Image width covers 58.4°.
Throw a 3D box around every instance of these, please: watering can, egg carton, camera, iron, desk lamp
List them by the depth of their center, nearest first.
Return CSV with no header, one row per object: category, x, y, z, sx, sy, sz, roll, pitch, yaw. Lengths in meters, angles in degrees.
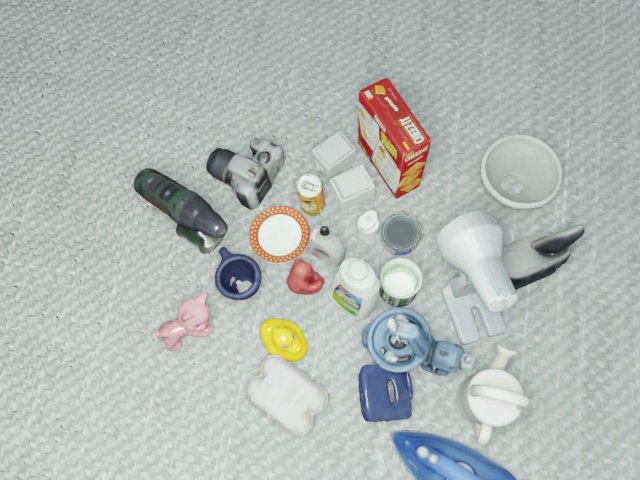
iron,0.238,0.411,0.999,0.258,0.141,0.119,30,75,11
watering can,0.307,0.272,1.015,0.101,0.194,0.173,-4,71,1
desk lamp,0.297,0.072,1.071,0.118,0.213,0.203,-17,72,-3
egg carton,-0.064,0.296,1.088,0.150,0.069,0.107,33,76,12
camera,-0.165,-0.161,1.228,0.136,0.101,0.143,27,75,11

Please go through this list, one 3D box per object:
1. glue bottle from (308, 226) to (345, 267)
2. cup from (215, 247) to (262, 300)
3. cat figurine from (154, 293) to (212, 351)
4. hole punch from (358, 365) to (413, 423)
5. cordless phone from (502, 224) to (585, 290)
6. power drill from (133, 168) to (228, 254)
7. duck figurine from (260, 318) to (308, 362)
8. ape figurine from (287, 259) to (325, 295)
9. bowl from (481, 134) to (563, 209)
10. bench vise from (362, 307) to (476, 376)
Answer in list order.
glue bottle,0.010,0.004,1.127,0.078,0.173,0.037,23,74,10
cup,-0.165,0.074,1.153,0.092,0.095,0.117,-32,73,-8
cat figurine,-0.263,0.158,1.117,0.128,0.118,0.067,-28,72,-7
hole punch,0.124,0.284,1.073,0.101,0.091,0.108,-7,71,0
cordless phone,0.416,0.020,1.098,0.147,0.185,0.094,-27,72,-6
power drill,-0.257,-0.048,1.137,0.229,0.208,0.076,33,76,12
duck figurine,-0.074,0.190,1.115,0.104,0.086,0.077,35,76,13
ape figurine,-0.032,0.070,1.150,0.076,0.092,0.078,-19,72,-3
bowl,0.415,-0.133,1.207,0.167,0.075,0.167,-1,72,2
bench vise,0.181,0.177,1.038,0.207,0.220,0.121,-1,72,3
